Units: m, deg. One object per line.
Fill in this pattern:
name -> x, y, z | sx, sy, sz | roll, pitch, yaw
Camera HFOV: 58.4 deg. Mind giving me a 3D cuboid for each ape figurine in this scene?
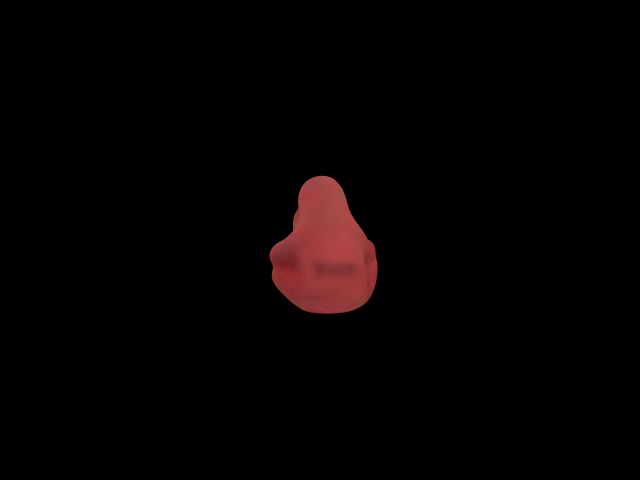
ape figurine -> 0.004, 0.001, 0.400 | 0.078, 0.092, 0.076 | 0, 7, -3
